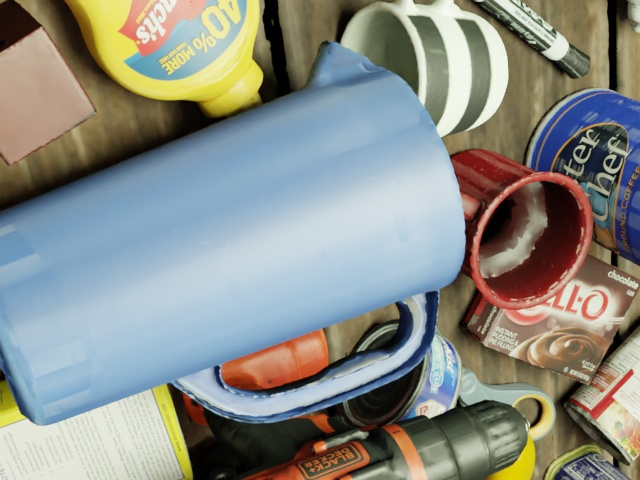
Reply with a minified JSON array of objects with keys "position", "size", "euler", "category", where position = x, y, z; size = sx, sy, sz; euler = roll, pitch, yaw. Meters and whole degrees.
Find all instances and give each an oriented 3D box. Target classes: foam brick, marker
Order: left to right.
[{"position":[-0.156,-0.081,0.540],"size":[0.053,0.078,0.051],"euler":[-35,123,-11],"category":"foam brick"},{"position":[0.137,-0.140,0.700],"size":[0.121,0.020,0.020],"euler":[29,95,-32],"category":"marker"}]

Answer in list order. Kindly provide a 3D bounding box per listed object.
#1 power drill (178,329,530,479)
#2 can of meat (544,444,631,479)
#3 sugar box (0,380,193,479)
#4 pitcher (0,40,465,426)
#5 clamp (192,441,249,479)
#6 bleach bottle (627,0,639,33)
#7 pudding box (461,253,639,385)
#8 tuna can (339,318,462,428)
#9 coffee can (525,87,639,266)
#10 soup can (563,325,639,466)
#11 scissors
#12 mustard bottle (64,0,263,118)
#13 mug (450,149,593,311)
[{"position":[0.004,0.105,0.632],"size":[0.184,0.188,0.057],"euler":[-16,115,-19],"category":"power drill"},{"position":[0.232,0.231,0.862],"size":[0.057,0.084,0.102],"euler":[-22,119,-18],"category":"can of meat"},{"position":[-0.170,0.127,0.625],"size":[0.176,0.048,0.093],"euler":[-18,117,-7],"category":"sugar box"},{"position":[-0.052,0.014,0.563],"size":[0.242,0.149,0.145],"euler":[-22,148,-17],"category":"pitcher"},{"position":[-0.059,0.173,0.675],"size":[0.171,0.120,0.039],"euler":[-24,140,-20],"category":"clamp"},{"position":[0.215,-0.256,0.668],"size":[0.102,0.068,0.251],"euler":[-20,120,-19],"category":"bleach bottle"},{"position":[0.170,0.047,0.781],"size":[0.113,0.039,0.090],"euler":[21,99,-32],"category":"pudding box"},{"position":[0.052,0.096,0.714],"size":[0.033,0.086,0.086],"euler":[31,94,-31],"category":"tuna can"},{"position":[0.219,-0.036,0.711],"size":[0.102,0.140,0.103],"euler":[-10,114,-23],"category":"coffee can"},{"position":[0.250,0.116,0.834],"size":[0.102,0.069,0.068],"euler":[-45,123,-5],"category":"soup can"},{"position":[0.124,0.101,0.794],"size":[0.096,0.016,0.202],"euler":[-27,120,-17],"category":"scissors"},{"position":[-0.088,-0.132,0.565],"size":[0.096,0.058,0.191],"euler":[-44,123,-8],"category":"mustard bottle"},{"position":[0.108,-0.015,0.698],"size":[0.117,0.082,0.093],"euler":[21,100,-32],"category":"mug"}]
